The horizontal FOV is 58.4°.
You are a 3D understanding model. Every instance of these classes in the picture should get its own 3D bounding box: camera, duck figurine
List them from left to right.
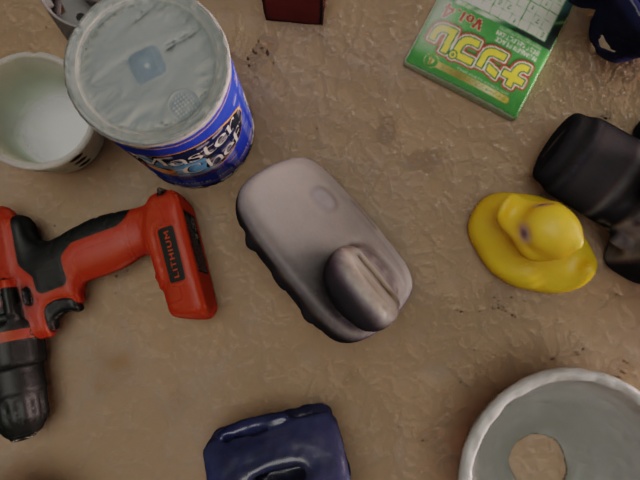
[{"bbox_3d":[0.172,-0.001,0.441,0.104,0.086,0.077,34,85,3],"label":"duck figurine"},{"bbox_3d":[0.249,-0.055,0.440,0.137,0.101,0.143,31,85,2],"label":"camera"}]

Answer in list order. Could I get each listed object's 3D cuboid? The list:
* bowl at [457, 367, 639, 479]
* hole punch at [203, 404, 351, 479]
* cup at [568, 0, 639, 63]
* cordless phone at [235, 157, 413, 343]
[{"bbox_3d":[0.177,0.176,0.430,0.167,0.074,0.167,0,85,-1],"label":"bowl"},{"bbox_3d":[-0.031,0.179,0.419,0.108,0.091,0.101,-14,85,-2],"label":"hole punch"},{"bbox_3d":[0.243,-0.181,0.455,0.117,0.095,0.092,-1,84,-1],"label":"cup"},{"bbox_3d":[0.004,0.001,0.389,0.094,0.185,0.147,-42,86,-4],"label":"cordless phone"}]
